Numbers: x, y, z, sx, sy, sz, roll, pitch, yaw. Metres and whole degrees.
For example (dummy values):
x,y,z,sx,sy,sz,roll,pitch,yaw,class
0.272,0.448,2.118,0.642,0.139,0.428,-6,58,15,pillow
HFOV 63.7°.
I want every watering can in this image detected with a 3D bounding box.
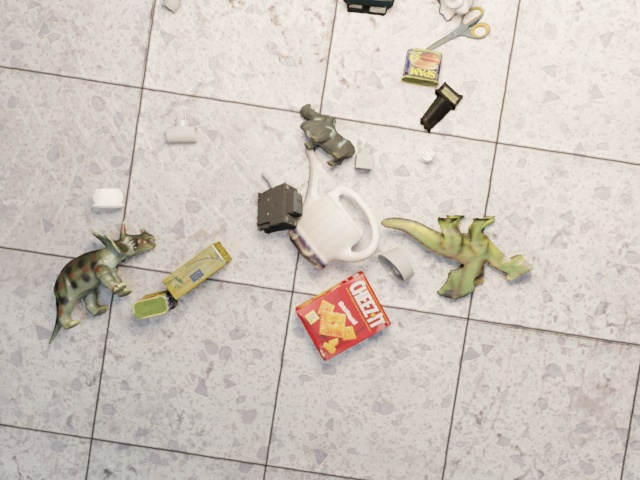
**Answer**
x,y,z,sx,sy,sz,roll,pitch,yaw,class
0.004,-0.070,1.399,0.224,0.103,0.350,-39,77,2,watering can

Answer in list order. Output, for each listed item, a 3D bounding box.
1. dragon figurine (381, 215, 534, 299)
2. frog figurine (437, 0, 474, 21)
x,y,z,sx,sy,sz,roll,pitch,yaw,class
0.369,0.049,1.400,0.410,0.123,0.241,-1,100,1,dragon figurine
0.357,-0.661,1.348,0.123,0.160,0.137,-7,93,-1,frog figurine
